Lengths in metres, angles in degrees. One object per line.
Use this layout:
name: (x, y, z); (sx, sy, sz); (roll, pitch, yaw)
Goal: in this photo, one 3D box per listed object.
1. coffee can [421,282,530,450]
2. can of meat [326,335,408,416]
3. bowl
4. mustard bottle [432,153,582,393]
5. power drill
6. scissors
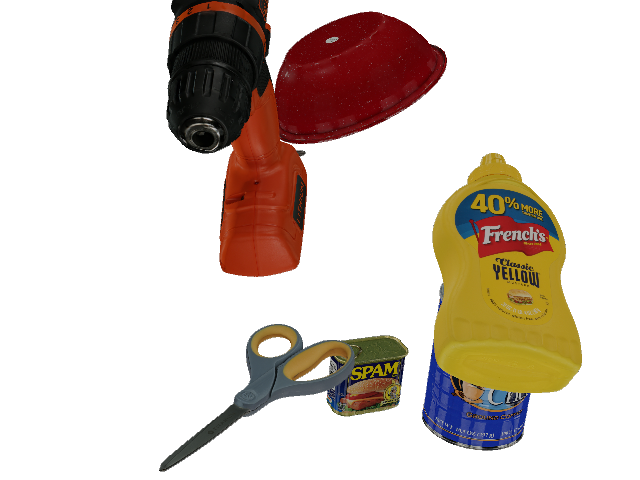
coffee can: (0.158, 0.116, 1.035); (0.103, 0.140, 0.103); (5, 22, -2)
can of meat: (0.060, 0.178, 1.401); (0.102, 0.084, 0.057); (-5, 25, -22)
bowl: (0.022, -0.147, 0.903); (0.162, 0.055, 0.162); (-21, 28, 11)
mustard bottle: (0.128, 0.012, 0.760); (0.096, 0.191, 0.058); (10, -40, -8)
power drill: (-0.047, -0.067, 0.633); (0.057, 0.184, 0.188); (-1, -45, 6)
scissors: (-0.062, 0.112, 0.824); (0.201, 0.016, 0.096); (-20, 36, -35)
